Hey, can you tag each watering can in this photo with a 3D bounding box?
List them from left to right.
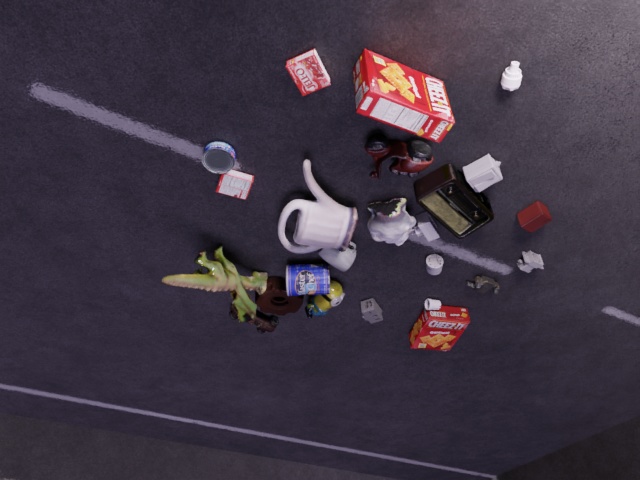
[{"bbox_3d":[0.004,-0.074,1.464,0.224,0.106,0.339,9,135,-13],"label":"watering can"}]

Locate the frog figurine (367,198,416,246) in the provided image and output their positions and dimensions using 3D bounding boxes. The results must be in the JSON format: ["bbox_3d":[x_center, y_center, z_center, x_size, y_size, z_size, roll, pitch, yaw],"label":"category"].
[{"bbox_3d":[0.213,-0.032,1.508,0.138,0.125,0.156,-23,125,-5],"label":"frog figurine"}]

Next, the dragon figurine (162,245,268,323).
[{"bbox_3d":[-0.282,0.150,1.563,0.244,0.414,0.120,43,114,8],"label":"dragon figurine"}]
